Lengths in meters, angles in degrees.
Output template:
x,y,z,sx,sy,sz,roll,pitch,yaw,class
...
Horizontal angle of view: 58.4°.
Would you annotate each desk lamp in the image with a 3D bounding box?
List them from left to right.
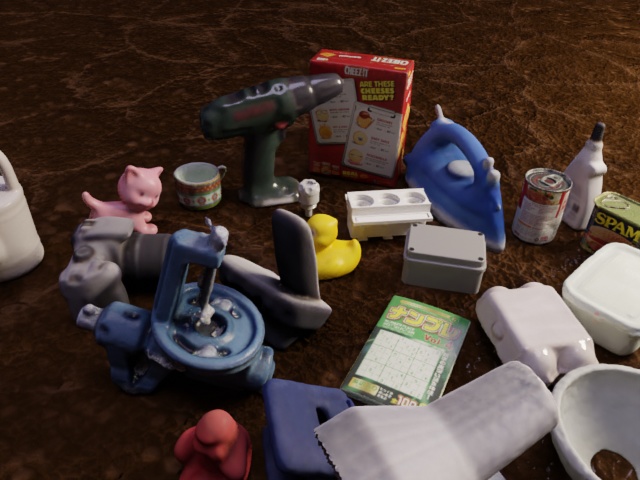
x,y,z,sx,sy,sz,roll,pitch,yaw,class
0.098,0.196,0.457,0.204,0.214,0.117,-16,40,-22,desk lamp

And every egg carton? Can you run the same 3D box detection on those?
x,y,z,sx,sy,sz,roll,pitch,yaw,class
0.255,0.114,0.692,0.107,0.069,0.150,-6,38,-10,egg carton

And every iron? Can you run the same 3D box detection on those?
x,y,z,sx,sy,sz,roll,pitch,yaw,class
0.235,-0.109,0.927,0.119,0.141,0.257,-12,39,-17,iron

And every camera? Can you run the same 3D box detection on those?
x,y,z,sx,sy,sz,roll,pitch,yaw,class
-0.254,0.028,0.758,0.137,0.101,0.143,-1,37,-3,camera

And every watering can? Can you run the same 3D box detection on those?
x,y,z,sx,sy,sz,roll,pitch,yaw,class
-0.445,-0.042,0.765,0.101,0.194,0.172,-25,44,-31,watering can

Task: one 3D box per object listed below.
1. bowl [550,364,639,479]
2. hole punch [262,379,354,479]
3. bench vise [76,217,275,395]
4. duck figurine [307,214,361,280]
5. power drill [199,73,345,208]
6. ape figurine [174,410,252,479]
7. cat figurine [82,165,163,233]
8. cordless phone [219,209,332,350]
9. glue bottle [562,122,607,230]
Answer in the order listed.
x,y,z,sx,sy,sz,roll,pitch,yaw,class
0.303,0.208,0.565,0.167,0.075,0.167,1,37,-1,bowl
-0.005,0.190,0.562,0.101,0.091,0.108,-7,38,-11,hole punch
-0.154,0.080,0.594,0.207,0.220,0.121,-7,38,-11,bench vise
0.007,0.003,0.815,0.104,0.086,0.077,-2,37,-5,duck figurine
-0.074,-0.162,0.928,0.230,0.208,0.075,-9,38,-14,power drill
-0.099,0.197,0.548,0.076,0.092,0.077,-29,46,-34,ape figurine
-0.292,-0.063,0.863,0.128,0.118,0.067,-16,40,-22,cat figurine
-0.058,0.026,0.699,0.147,0.185,0.094,24,43,27,cordless phone
0.417,-0.104,0.903,0.037,0.173,0.078,-12,39,-17,glue bottle
